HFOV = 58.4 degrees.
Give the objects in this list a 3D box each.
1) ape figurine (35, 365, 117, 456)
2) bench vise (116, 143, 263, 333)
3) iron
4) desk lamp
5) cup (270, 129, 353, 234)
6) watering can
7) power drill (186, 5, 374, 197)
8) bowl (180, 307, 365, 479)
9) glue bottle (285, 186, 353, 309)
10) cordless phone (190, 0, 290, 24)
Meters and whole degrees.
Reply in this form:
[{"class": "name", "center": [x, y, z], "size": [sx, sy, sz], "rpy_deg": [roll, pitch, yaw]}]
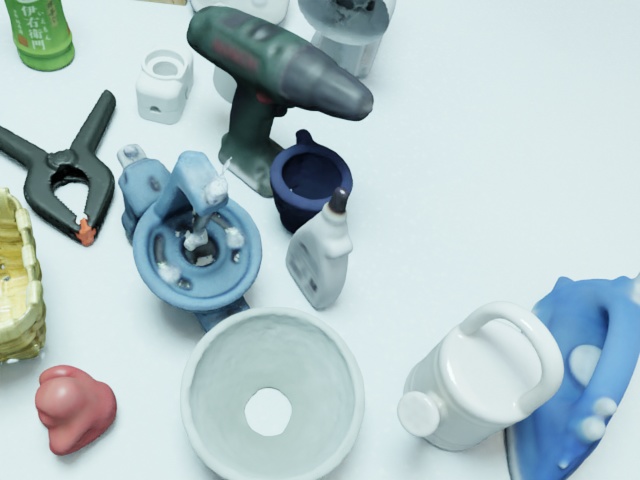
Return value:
[{"class": "ape figurine", "center": [-0.217, 0.141, 0.493], "size": [0.076, 0.092, 0.078], "rpy_deg": [5, 58, -9]}, {"class": "bench vise", "center": [-0.140, -0.022, 0.535], "size": [0.207, 0.219, 0.122], "rpy_deg": [35, 58, 10]}, {"class": "iron", "center": [0.272, 0.137, 0.578], "size": [0.118, 0.141, 0.259], "rpy_deg": [29, 57, 6]}, {"class": "desk lamp", "center": [0.043, -0.325, 0.770], "size": [0.118, 0.213, 0.203], "rpy_deg": [19, 56, 0]}, {"class": "cup", "center": [-0.019, -0.060, 0.661], "size": [0.092, 0.095, 0.117], "rpy_deg": [-4, 60, -15]}, {"class": "watering can", "center": [0.148, 0.128, 0.524], "size": [0.101, 0.194, 0.173], "rpy_deg": [37, 58, 11]}, {"class": "power drill", "center": [-0.053, -0.147, 0.640], "size": [0.229, 0.208, 0.076], "rpy_deg": [38, 58, 12]}, {"class": "bowl", "center": [-0.046, 0.152, 0.536], "size": [0.167, 0.074, 0.167], "rpy_deg": [6, 58, -9]}, {"class": "glue bottle", "center": [0.005, 0.002, 0.582], "size": [0.037, 0.173, 0.078], "rpy_deg": [-23, 66, -24]}, {"class": "cordless phone", "center": [-0.108, -0.398, 0.797], "size": [0.148, 0.185, 0.094], "rpy_deg": [3, 58, -11]}]
